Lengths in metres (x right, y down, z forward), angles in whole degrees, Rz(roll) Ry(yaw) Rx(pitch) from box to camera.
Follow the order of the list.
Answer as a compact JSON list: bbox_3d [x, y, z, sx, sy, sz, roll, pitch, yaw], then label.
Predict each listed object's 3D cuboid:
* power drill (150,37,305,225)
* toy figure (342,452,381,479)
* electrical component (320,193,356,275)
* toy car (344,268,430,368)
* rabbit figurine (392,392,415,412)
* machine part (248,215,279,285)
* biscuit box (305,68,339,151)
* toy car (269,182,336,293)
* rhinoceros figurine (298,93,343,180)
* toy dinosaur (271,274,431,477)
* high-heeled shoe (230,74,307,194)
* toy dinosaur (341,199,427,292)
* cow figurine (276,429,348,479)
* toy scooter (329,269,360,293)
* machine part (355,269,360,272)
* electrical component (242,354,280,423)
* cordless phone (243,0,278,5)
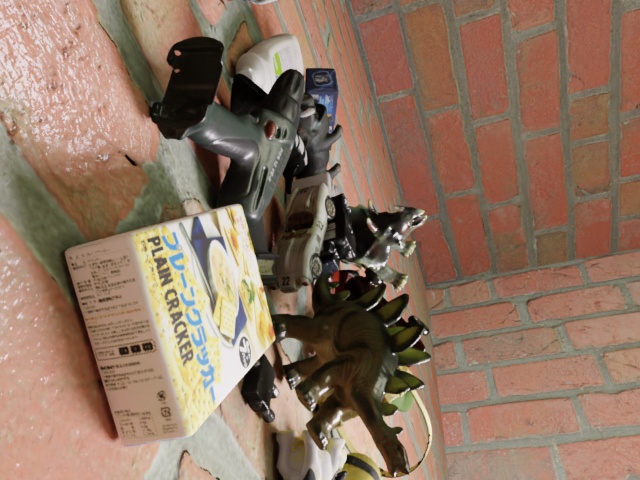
[{"bbox_3d":[-0.097,-0.147,0.636,0.207,0.086,0.232,42,61,-66],"label":"power drill"},{"bbox_3d":[0.042,0.386,0.791,0.180,0.089,0.082,-52,163,-77],"label":"toy figure"},{"bbox_3d":[-0.002,-0.003,0.893,0.058,0.115,0.134,57,25,-43],"label":"electrical component"},{"bbox_3d":[0.098,0.125,0.879,0.053,0.089,0.202,37,9,-39],"label":"toy car"},{"bbox_3d":[0.129,0.262,1.159,0.159,0.121,0.170,34,62,-25],"label":"rabbit figurine"},{"bbox_3d":[-0.087,-0.005,0.728,0.084,0.039,0.138,-2,82,-67],"label":"machine part"},{"bbox_3d":[-0.001,-0.260,1.090,0.202,0.059,0.063,98,-11,-66],"label":"biscuit box"},{"bbox_3d":[-0.028,-0.006,0.825,0.056,0.074,0.202,55,37,-40],"label":"toy car"},{"bbox_3d":[-0.019,-0.190,1.026,0.073,0.112,0.190,37,-36,42],"label":"rhinoceros figurine"},{"bbox_3d":[0.036,0.138,0.752,0.472,0.199,0.104,-125,-158,-61],"label":"toy dinosaur"},{"bbox_3d":[-0.074,-0.183,0.840,0.248,0.086,0.145,70,13,-48],"label":"high-heeled shoe"},{"bbox_3d":[0.068,-0.003,1.090,0.192,0.405,0.131,33,80,-22],"label":"toy dinosaur"},{"bbox_3d":[-0.003,0.312,0.724,0.167,0.068,0.098,51,36,-54],"label":"cow figurine"},{"bbox_3d":[0.037,0.112,1.031,0.183,0.075,0.135,43,37,-61],"label":"toy scooter"},{"bbox_3d":[0.103,0.182,1.222,0.079,0.079,0.243,-68,143,-66],"label":"machine part"},{"bbox_3d":[-0.074,0.176,0.655,0.063,0.021,0.093,-82,156,-51],"label":"electrical component"},{"bbox_3d":[-0.120,-0.466,0.895,0.184,0.089,0.146,-68,144,-58],"label":"cordless phone"}]
